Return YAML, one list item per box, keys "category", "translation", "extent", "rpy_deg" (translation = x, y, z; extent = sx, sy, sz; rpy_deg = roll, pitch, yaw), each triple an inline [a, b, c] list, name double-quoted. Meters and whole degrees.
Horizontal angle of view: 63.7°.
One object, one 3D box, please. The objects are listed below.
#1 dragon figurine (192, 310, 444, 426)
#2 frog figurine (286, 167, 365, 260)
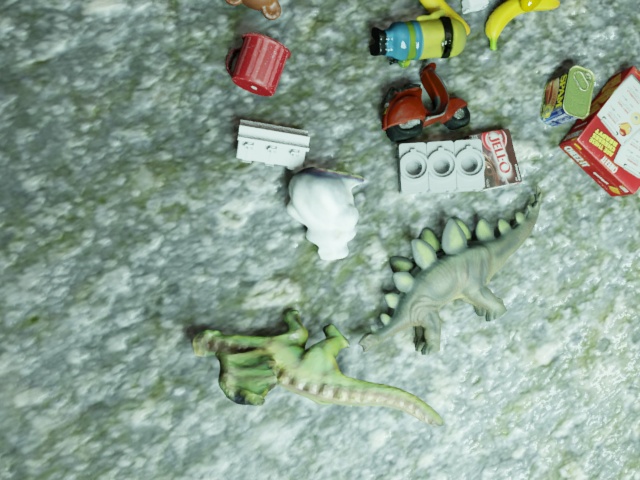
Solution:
- category: "dragon figurine"
  translation: [-0.043, 0.211, 0.780]
  extent: [0.244, 0.412, 0.121]
  rpy_deg: [-6, 107, -49]
- category: "frog figurine"
  translation: [0.003, -0.045, 0.903]
  extent: [0.138, 0.123, 0.159]
  rpy_deg: [11, 93, 23]
